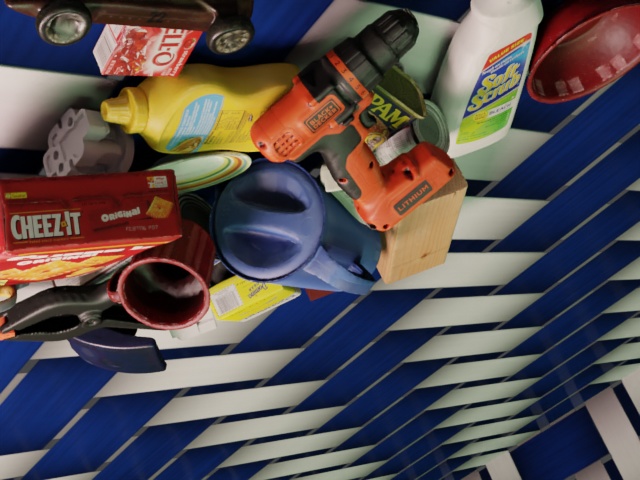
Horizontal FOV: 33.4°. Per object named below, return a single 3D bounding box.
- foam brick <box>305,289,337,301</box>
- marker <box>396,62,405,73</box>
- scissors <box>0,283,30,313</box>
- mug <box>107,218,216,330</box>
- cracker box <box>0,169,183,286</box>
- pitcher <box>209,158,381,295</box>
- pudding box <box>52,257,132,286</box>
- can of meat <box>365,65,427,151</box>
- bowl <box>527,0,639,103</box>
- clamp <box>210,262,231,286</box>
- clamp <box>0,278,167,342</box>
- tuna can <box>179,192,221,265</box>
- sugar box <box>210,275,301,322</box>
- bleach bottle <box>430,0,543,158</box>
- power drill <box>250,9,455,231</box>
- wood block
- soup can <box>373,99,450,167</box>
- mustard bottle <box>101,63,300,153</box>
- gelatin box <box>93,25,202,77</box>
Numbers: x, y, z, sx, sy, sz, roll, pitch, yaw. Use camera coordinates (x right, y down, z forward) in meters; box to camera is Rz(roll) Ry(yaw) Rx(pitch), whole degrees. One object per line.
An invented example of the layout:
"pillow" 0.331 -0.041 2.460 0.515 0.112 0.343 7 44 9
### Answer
"foam brick" -0.001 0.038 1.420 0.051 0.053 0.078 -21 157 -7
"marker" 0.084 -0.152 1.145 0.020 0.020 0.121 -22 157 -3
"scissors" -0.332 0.042 1.103 0.096 0.016 0.201 7 -166 3
"mug" -0.162 0.034 1.086 0.117 0.081 0.093 -16 124 17
"cracker box" -0.247 -0.007 0.991 0.163 0.072 0.214 -7 174 -33
"pitcher" -0.008 0.001 1.212 0.145 0.149 0.242 -10 168 20
"pudding box" -0.236 0.039 1.225 0.114 0.039 0.090 -33 153 15
"can of meat" 0.042 -0.138 1.067 0.084 0.057 0.102 -34 135 29
"bowl" 0.285 -0.218 1.147 0.162 0.055 0.162 -20 156 -9
"clamp" -0.090 0.006 1.291 0.120 0.039 0.171 -28 163 -7
"clamp" -0.253 0.080 1.198 0.210 0.036 0.164 -15 151 -9
"tuna can" -0.138 -0.008 1.159 0.034 0.086 0.086 -33 155 24
"sugar box" -0.081 0.068 1.365 0.093 0.048 0.176 -26 170 4
"bleach bottle" 0.168 -0.186 1.099 0.102 0.068 0.251 -20 154 -12
"power drill" 0.051 -0.107 1.007 0.184 0.057 0.187 -38 130 10
"wood block" 0.111 -0.037 1.322 0.090 0.090 0.206 -20 156 -11
"soup can" 0.079 -0.104 1.142 0.102 0.068 0.068 -18 165 40
"mustard bottle" -0.110 -0.120 0.983 0.191 0.058 0.096 -6 149 -35
"gelatin box" -0.137 -0.173 0.883 0.073 0.030 0.089 -5 150 -37
